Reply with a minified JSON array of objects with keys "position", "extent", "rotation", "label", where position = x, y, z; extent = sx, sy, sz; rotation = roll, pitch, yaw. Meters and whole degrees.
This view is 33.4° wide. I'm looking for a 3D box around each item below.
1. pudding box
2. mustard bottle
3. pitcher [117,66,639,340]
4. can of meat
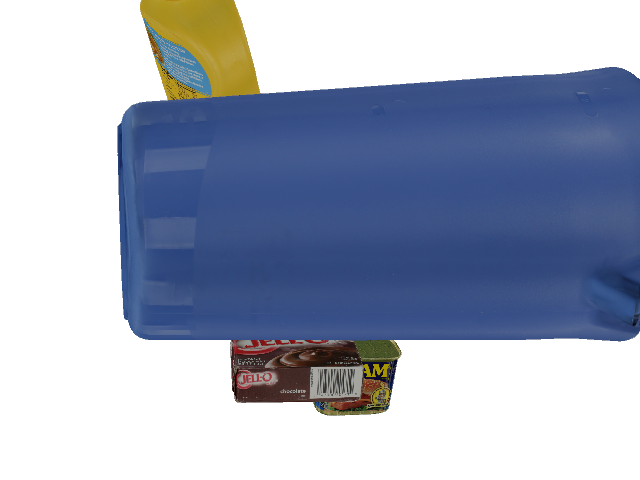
[{"position":[-0.023,0.109,0.949],"extent":[0.113,0.039,0.090],"rotation":[2,18,-7],"label":"pudding box"},{"position":[-0.083,-0.128,0.750],"extent":[0.058,0.191,0.096],"rotation":[-33,49,-19],"label":"mustard bottle"},{"position":[0.028,-0.019,0.510],"extent":[0.242,0.145,0.149],"rotation":[-2,-8,-10],"label":"pitcher"},{"position":[0.042,0.168,1.322],"extent":[0.102,0.084,0.057],"rotation":[1,24,-16],"label":"can of meat"}]
